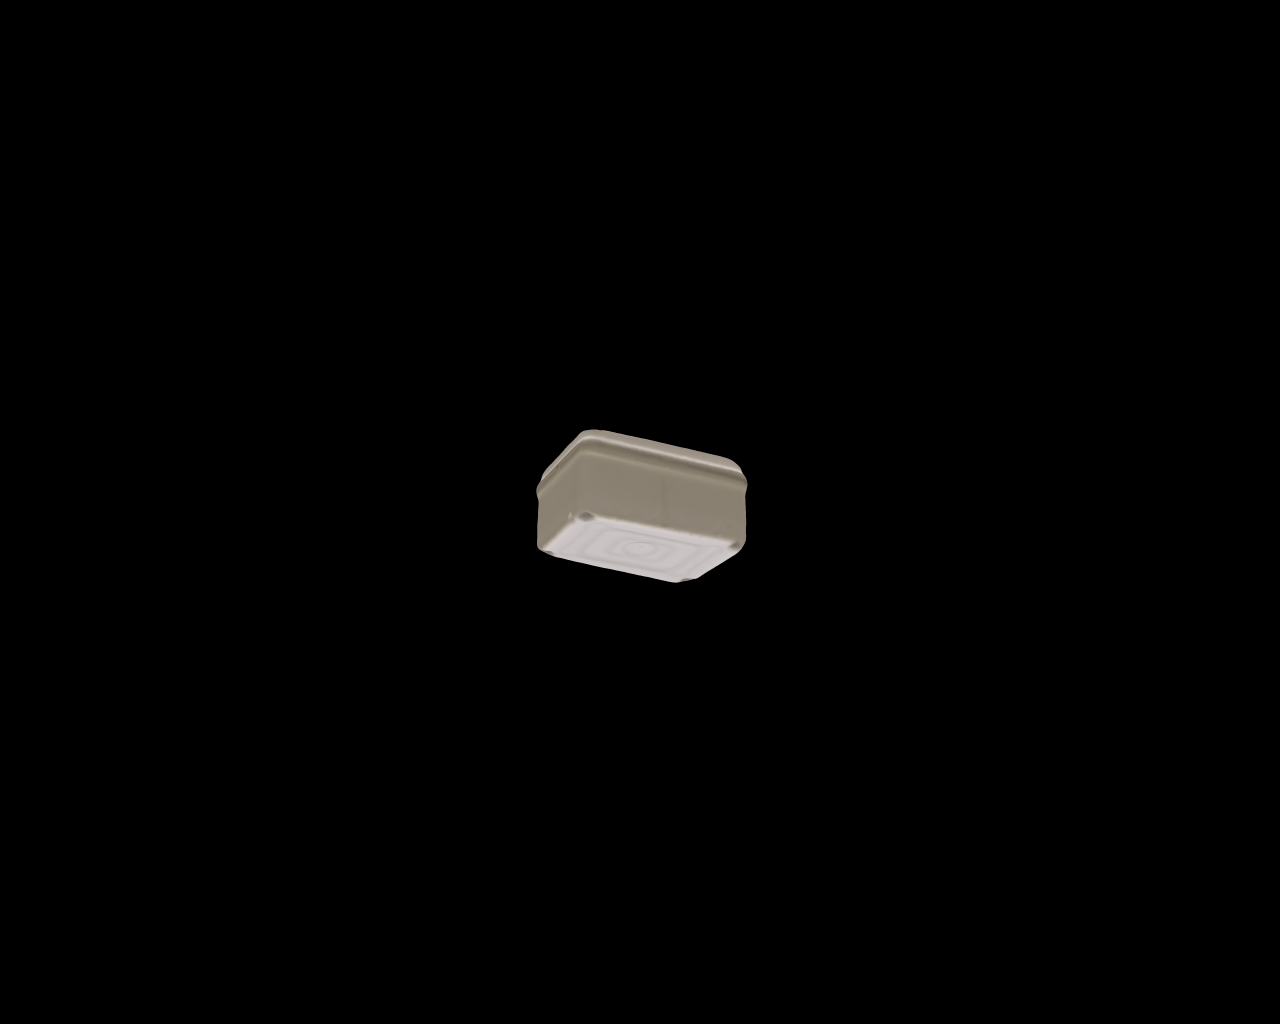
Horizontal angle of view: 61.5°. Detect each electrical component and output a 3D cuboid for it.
[{"bbox_3d":[0.001,-0.003,0.650,0.113,0.057,0.078,12,-27,-25],"label":"electrical component"}]
